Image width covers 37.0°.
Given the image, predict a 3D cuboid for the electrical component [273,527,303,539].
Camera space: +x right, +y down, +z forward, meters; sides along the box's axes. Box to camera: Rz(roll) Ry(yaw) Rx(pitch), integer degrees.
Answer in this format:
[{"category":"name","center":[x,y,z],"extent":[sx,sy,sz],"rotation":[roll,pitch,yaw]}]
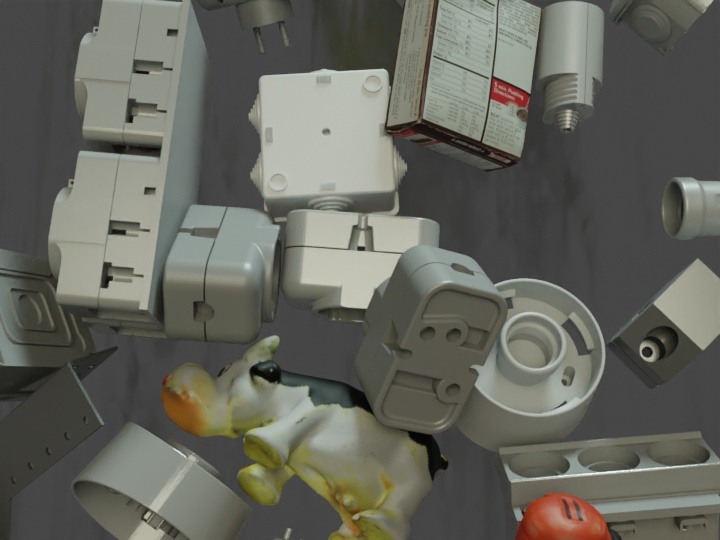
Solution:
[{"category":"electrical component","center":[-0.043,0.194,0.633],"extent":[0.040,0.040,0.078],"rotation":[19,77,4]}]

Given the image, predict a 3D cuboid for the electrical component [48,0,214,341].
[{"category":"electrical component","center":[-0.137,-0.059,0.659],"extent":[0.060,0.105,0.186],"rotation":[5,77,1]}]

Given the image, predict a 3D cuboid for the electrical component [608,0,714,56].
[{"category":"electrical component","center":[0.205,-0.184,0.703],"extent":[0.051,0.080,0.080],"rotation":[41,80,4]}]

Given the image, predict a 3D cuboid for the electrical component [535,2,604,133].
[{"category":"electrical component","center":[0.138,-0.130,0.708],"extent":[0.043,0.043,0.081],"rotation":[5,77,1]}]

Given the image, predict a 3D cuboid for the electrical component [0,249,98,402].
[{"category":"electrical component","center":[-0.215,0.034,0.631],"extent":[0.057,0.113,0.078],"rotation":[-26,77,13]}]

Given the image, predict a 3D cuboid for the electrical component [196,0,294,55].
[{"category":"electrical component","center":[-0.067,-0.184,0.717],"extent":[0.077,0.043,0.079],"rotation":[-8,108,22]}]

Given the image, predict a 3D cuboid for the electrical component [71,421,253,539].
[{"category":"electrical component","center":[-0.113,0.134,0.620],"extent":[0.099,0.099,0.064],"rotation":[33,73,7]}]

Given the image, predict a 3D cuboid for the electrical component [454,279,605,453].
[{"category":"electrical component","center":[0.100,0.058,0.666],"extent":[0.099,0.064,0.099],"rotation":[2,64,-4]}]

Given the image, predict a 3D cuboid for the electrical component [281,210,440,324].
[{"category":"electrical component","center":[0.000,0.000,0.672],"extent":[0.095,0.053,0.059],"rotation":[4,77,1]}]

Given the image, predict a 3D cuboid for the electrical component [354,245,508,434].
[{"category":"electrical component","center":[0.037,0.037,0.618],"extent":[0.054,0.059,0.095],"rotation":[14,112,-22]}]

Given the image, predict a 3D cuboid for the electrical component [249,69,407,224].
[{"category":"electrical component","center":[-0.021,-0.081,0.695],"extent":[0.100,0.048,0.099],"rotation":[-3,76,0]}]

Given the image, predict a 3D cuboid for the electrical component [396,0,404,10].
[{"category":"electrical component","center":[0.002,-0.224,0.726],"extent":[0.074,0.052,0.138],"rotation":[-35,79,-8]}]

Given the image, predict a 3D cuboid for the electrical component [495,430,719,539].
[{"category":"electrical component","center":[0.146,0.137,0.631],"extent":[0.121,0.078,0.063],"rotation":[-5,106,-1]}]

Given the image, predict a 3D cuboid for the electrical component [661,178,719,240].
[{"category":"electrical component","center":[0.223,-0.039,0.689],"extent":[0.046,0.040,0.040],"rotation":[-1,77,-6]}]

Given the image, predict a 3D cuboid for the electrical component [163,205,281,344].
[{"category":"electrical component","center":[-0.080,0.002,0.651],"extent":[0.059,0.095,0.053],"rotation":[4,119,1]}]
